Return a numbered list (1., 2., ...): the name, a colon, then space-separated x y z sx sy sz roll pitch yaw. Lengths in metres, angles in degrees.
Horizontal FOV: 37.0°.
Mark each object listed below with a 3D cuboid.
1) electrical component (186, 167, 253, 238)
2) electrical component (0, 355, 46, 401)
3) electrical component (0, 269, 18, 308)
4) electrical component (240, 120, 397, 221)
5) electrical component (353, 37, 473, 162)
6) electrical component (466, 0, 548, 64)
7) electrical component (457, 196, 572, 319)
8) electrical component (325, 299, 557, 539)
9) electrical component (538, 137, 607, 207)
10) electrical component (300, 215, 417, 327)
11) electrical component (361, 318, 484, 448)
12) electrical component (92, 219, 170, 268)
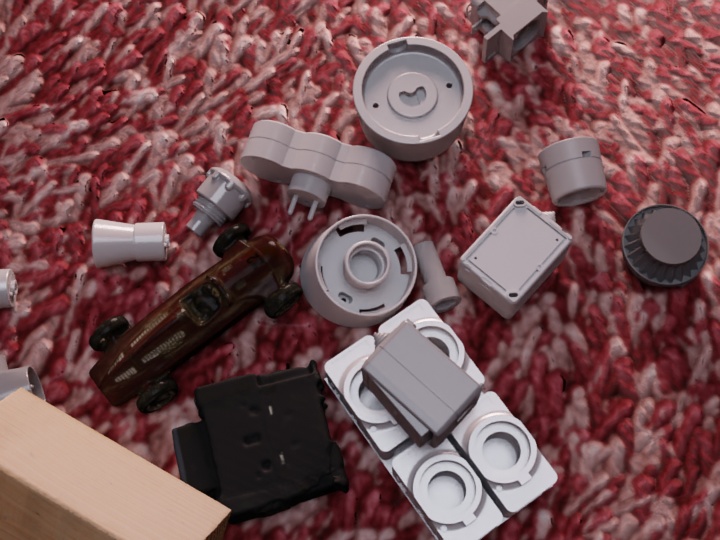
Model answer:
1. electrical component: -0.131 -0.058 0.972 0.048 0.048 0.062 37 83 13
2. electrical component: -0.318 0.098 0.922 0.077 0.044 0.079 -19 72 -5
3. electrical component: -0.338 0.018 0.953 0.065 0.044 0.044 -3 71 -4
4. electrical component: -0.043 -0.080 0.972 0.138 0.052 0.073 16 72 7
5. electrical component: 0.048 -0.152 0.989 0.108 0.060 0.108 0 71 1
6. electrical component: 0.140 -0.241 1.027 0.081 0.042 0.063 -39 73 -12
7. electrical component: 0.138 -0.013 0.939 0.062 0.061 0.096 40 77 14
8. electrical component: 0.065 0.129 0.893 0.105 0.060 0.186 -34 74 -9
9. electrical component: 0.193 -0.087 0.967 0.055 0.055 0.047 -10 75 -2
10. electrical component: 0.000 0.000 0.950 0.099 0.064 0.099 2 78 -10
11. electrical component: 0.040 0.088 0.841 0.096 0.061 0.061 41 77 14
12. electrical component: -0.204 -0.025 0.964 0.065 0.044 0.044 -2 71 -4
